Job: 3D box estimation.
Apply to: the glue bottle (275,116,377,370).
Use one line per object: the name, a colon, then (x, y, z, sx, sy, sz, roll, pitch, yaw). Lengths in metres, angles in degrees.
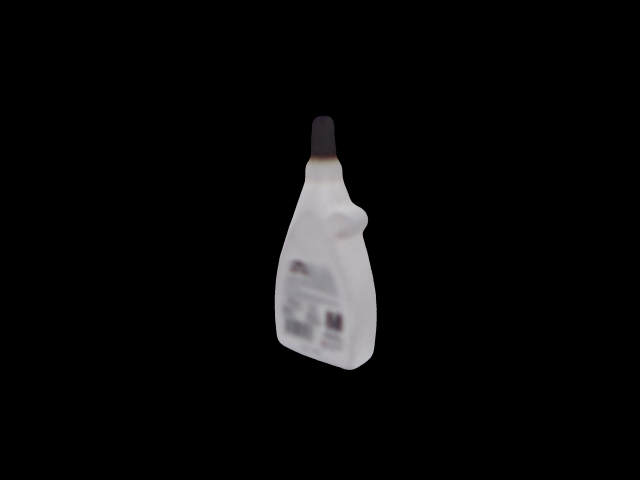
glue bottle: (0.004, 0.001, 0.400, 0.077, 0.173, 0.037, 14, 24, 34)
